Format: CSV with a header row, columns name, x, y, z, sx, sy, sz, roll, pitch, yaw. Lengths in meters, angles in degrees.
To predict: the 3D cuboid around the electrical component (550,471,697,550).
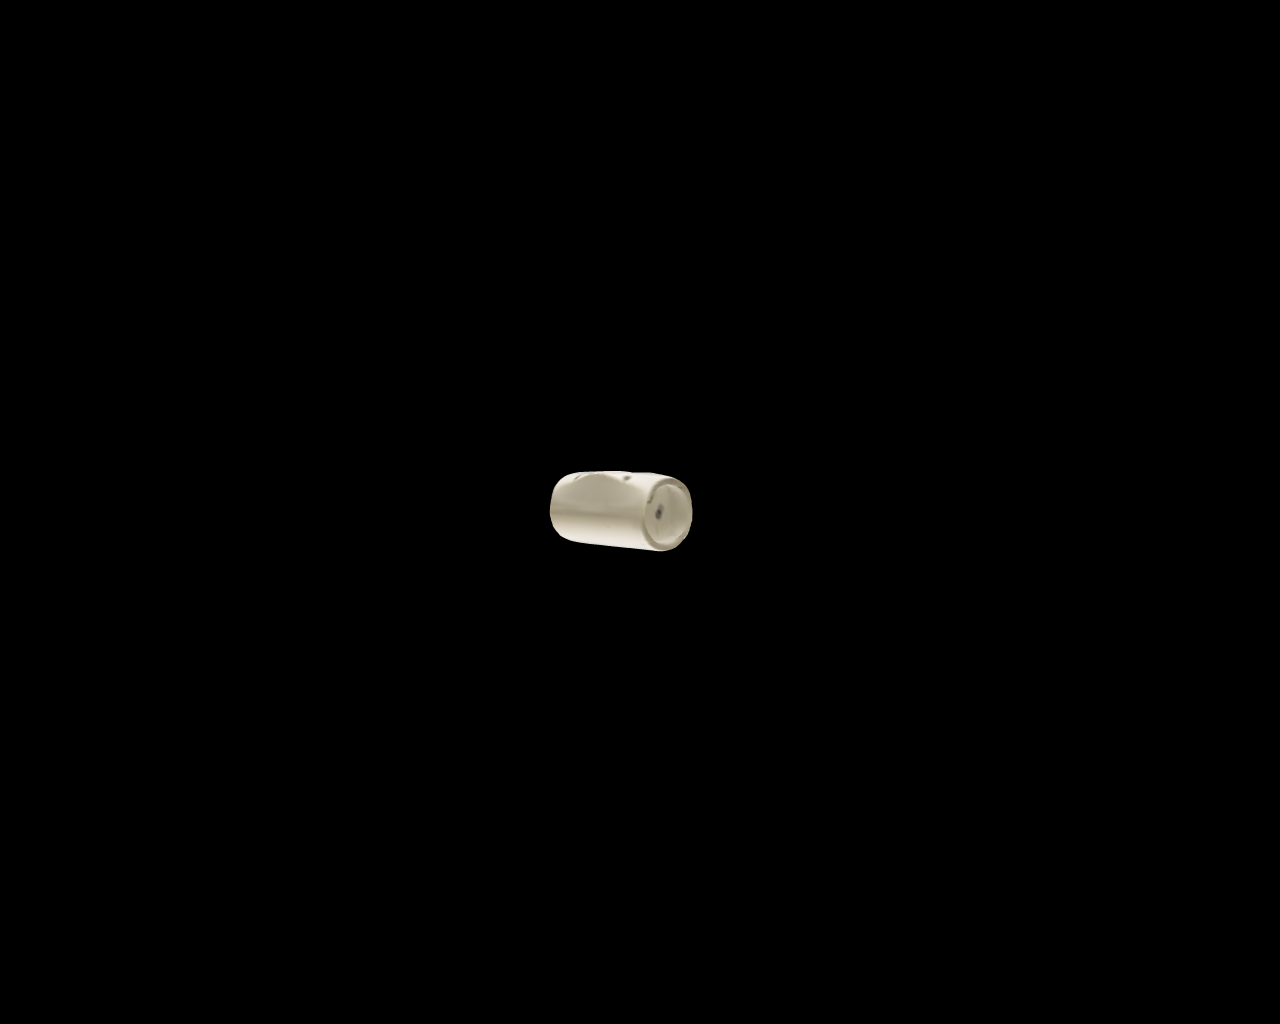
name,x,y,z,sx,sy,sz,roll,pitch,yaw
electrical component,0.001,-0.003,0.650,0.077,0.043,0.079,4,6,43
